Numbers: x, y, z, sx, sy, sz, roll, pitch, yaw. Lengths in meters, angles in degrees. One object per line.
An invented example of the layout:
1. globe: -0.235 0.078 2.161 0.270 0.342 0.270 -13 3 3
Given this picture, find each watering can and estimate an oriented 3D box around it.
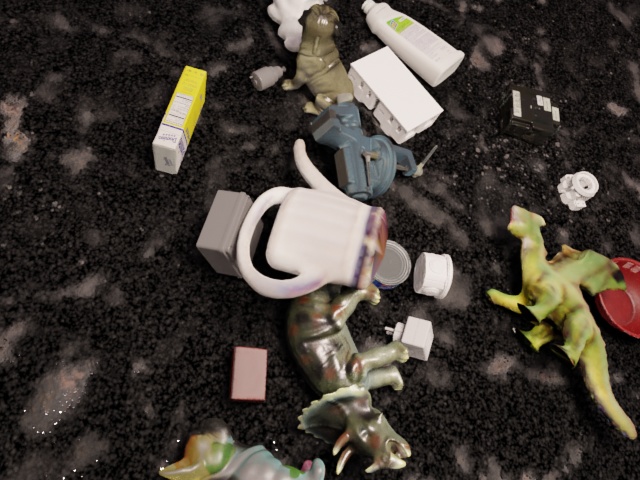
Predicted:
1. watering can: 0.003 -0.042 0.828 0.224 0.101 0.356 14 48 6

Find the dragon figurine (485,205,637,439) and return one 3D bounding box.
1. dragon figurine: 0.467 0.113 0.927 0.245 0.120 0.413 -36 79 -17

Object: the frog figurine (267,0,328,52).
1. frog figurine: -0.053 -0.477 1.084 0.138 0.120 0.162 14 69 28
